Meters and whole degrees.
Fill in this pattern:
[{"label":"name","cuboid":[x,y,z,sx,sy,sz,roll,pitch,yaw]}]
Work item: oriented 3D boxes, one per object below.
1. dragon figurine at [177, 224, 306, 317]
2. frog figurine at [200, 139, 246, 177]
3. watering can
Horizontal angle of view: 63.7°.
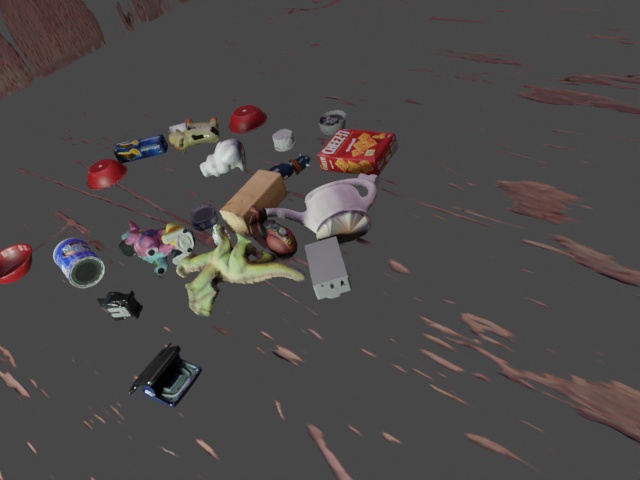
[{"label":"dragon figurine","cuboid":[-0.244,0.102,1.372,0.414,0.120,0.245,25,72,40]},{"label":"frog figurine","cuboid":[-0.342,-0.288,1.803,0.159,0.120,0.140,-7,59,-6]},{"label":"watering can","cuboid":[0.004,-0.073,1.457,0.348,0.101,0.229,-19,41,0]}]
